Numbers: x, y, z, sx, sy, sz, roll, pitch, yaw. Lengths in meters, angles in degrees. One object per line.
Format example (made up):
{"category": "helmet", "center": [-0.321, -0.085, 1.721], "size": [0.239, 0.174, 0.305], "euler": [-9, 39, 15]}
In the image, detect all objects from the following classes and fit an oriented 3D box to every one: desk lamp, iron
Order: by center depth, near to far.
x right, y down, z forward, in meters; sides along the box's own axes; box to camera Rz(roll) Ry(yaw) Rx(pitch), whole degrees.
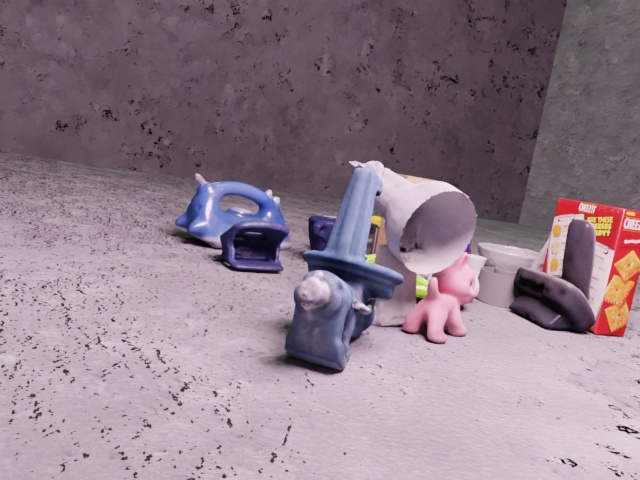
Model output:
{"category": "desk lamp", "center": [0.105, 0.010, 0.804], "size": [0.118, 0.213, 0.202], "euler": [5, 10, -31]}
{"category": "iron", "center": [-0.162, -0.056, 1.204], "size": [0.259, 0.141, 0.118], "euler": [4, 10, -35]}

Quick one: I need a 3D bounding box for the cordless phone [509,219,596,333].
{"category": "cordless phone", "center": [0.405, 0.051, 0.974], "size": [0.094, 0.185, 0.147], "euler": [6, 9, -24]}

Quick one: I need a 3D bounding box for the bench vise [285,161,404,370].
{"category": "bench vise", "center": [0.040, 0.021, 0.632], "size": [0.121, 0.220, 0.207], "euler": [10, 8, 1]}

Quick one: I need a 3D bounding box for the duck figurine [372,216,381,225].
{"category": "duck figurine", "center": [0.143, -0.019, 1.503], "size": [0.078, 0.086, 0.104], "euler": [7, 9, -16]}

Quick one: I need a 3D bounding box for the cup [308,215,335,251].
{"category": "cup", "center": [0.011, 0.004, 1.155], "size": [0.091, 0.095, 0.118], "euler": [13, 9, 22]}

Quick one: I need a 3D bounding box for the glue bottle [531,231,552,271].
{"category": "glue bottle", "center": [0.476, 0.040, 1.177], "size": [0.077, 0.173, 0.037], "euler": [15, 10, 34]}

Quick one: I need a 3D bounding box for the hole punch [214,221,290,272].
{"category": "hole punch", "center": [-0.121, 0.004, 1.016], "size": [0.109, 0.091, 0.100], "euler": [5, 9, -30]}

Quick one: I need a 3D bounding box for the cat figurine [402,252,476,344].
{"category": "cat figurine", "center": [0.176, 0.072, 0.799], "size": [0.067, 0.118, 0.128], "euler": [15, 10, 34]}

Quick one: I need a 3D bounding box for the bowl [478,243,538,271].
{"category": "bowl", "center": [0.456, 0.058, 1.375], "size": [0.167, 0.075, 0.167], "euler": [9, 8, -1]}

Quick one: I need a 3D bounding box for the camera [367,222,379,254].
{"category": "camera", "center": [0.065, -0.010, 1.296], "size": [0.136, 0.101, 0.144], "euler": [15, 10, 33]}

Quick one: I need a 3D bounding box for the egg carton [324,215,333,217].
{"category": "egg carton", "center": [0.054, -0.017, 1.441], "size": [0.107, 0.069, 0.150], "euler": [7, 9, -18]}
